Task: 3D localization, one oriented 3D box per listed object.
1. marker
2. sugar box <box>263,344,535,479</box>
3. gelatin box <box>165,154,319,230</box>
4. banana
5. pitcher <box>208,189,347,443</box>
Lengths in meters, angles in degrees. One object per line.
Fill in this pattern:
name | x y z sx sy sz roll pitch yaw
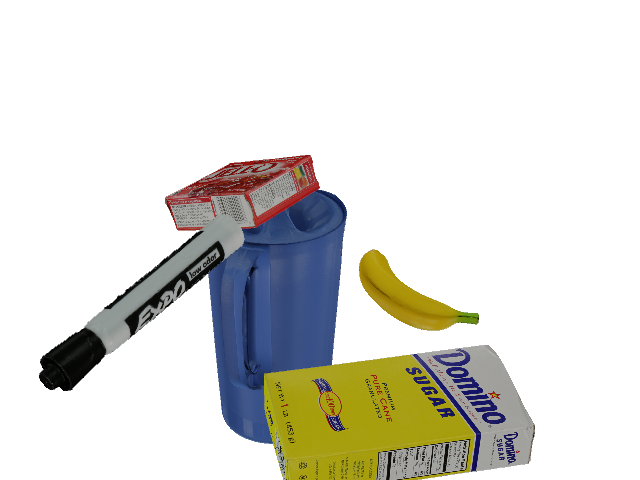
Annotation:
marker | -0.079 0.027 0.483 0.020 0.020 0.120 0 32 45
sugar box | 0.053 0.126 0.762 0.176 0.048 0.093 -9 36 -9
gelatin box | -0.057 -0.035 0.778 0.089 0.030 0.073 -1 23 43
banana | 0.087 0.057 1.178 0.069 0.037 0.198 3 20 -35
pitcher | -0.048 0.077 1.025 0.149 0.243 0.145 -13 31 -25
